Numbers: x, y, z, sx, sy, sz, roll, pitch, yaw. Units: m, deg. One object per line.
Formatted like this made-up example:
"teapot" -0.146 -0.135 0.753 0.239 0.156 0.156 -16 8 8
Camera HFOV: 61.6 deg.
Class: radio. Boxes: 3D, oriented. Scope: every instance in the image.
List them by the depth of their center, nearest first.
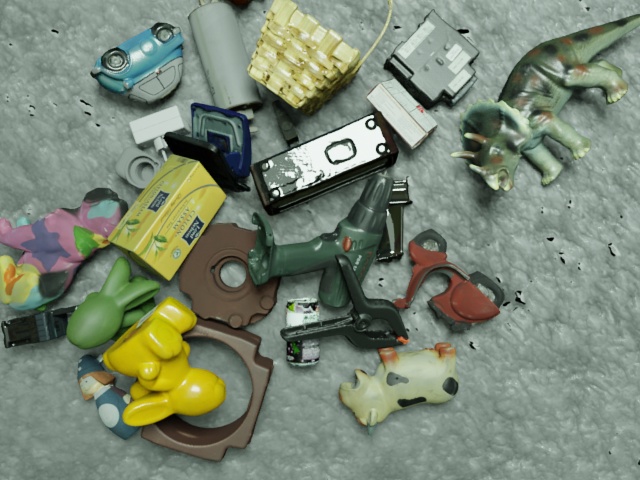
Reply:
"radio" 0.007 -0.116 0.844 0.230 0.131 0.073 -24 87 0

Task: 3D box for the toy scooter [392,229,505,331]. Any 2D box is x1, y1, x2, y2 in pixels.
"toy scooter" 0.196 0.084 0.870 0.184 0.075 0.135 41 90 4

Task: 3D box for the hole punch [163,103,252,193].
"hole punch" -0.167 -0.147 0.853 0.142 0.115 0.092 16 62 20

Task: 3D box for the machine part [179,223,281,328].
"machine part" -0.144 0.055 0.884 0.179 0.056 0.179 0 88 1

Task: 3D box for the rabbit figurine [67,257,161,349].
"rabbit figurine" -0.313 0.116 0.828 0.121 0.170 0.159 36 91 0

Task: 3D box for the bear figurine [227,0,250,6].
"bear figurine" -0.101 -0.475 0.851 0.120 0.132 0.196 41 96 -3

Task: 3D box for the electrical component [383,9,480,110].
"electrical component" 0.189 -0.284 0.879 0.115 0.058 0.134 -45 90 2

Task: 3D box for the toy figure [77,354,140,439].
"toy figure" -0.351 0.254 0.885 0.064 0.058 0.154 -39 88 -14

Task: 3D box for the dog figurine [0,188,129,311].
"dog figurine" -0.391 0.015 0.864 0.219 0.108 0.191 -4 89 -2

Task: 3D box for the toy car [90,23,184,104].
"toy car" -0.280 -0.276 0.872 0.162 0.109 0.102 -33 112 -11

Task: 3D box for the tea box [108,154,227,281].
"tea box" -0.232 -0.036 0.832 0.068 0.098 0.169 17 68 31

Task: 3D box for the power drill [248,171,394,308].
"power drill" -0.002 -0.002 0.820 0.207 0.086 0.231 -3 120 -30

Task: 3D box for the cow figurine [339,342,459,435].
"cow figurine" 0.127 0.237 0.869 0.195 0.085 0.127 -7 84 0

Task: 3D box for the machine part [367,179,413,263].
"machine part" 0.115 -0.031 0.890 0.084 0.039 0.138 0 88 -4

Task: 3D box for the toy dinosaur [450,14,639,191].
"toy dinosaur" 0.359 -0.234 0.853 0.192 0.131 0.404 32 84 0

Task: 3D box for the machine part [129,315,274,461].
"machine part" -0.188 0.234 0.869 0.202 0.087 0.201 17 90 2

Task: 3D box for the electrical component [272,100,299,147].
"electrical component" -0.052 -0.179 0.878 0.021 0.063 0.094 -24 90 1

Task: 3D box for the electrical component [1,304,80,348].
"electrical component" -0.444 0.138 0.879 0.119 0.075 0.047 -10 90 -3

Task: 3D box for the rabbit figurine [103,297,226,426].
"rabbit figurine" -0.218 0.196 0.774 0.162 0.122 0.173 -44 108 3

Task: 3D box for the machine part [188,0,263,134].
"machine part" -0.154 -0.288 0.874 0.079 0.079 0.243 -16 90 1
